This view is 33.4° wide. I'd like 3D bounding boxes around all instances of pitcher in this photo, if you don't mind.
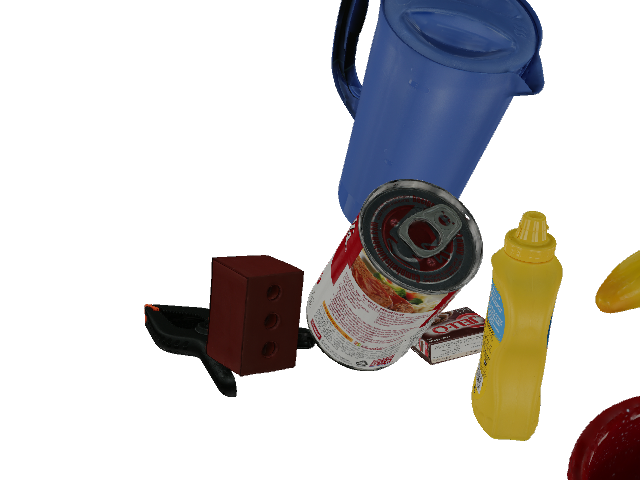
[{"bbox_3d":[0.082,-0.113,0.933,0.145,0.149,0.243,2,-39,-13],"label":"pitcher"}]

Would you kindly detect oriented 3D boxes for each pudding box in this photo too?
[{"bbox_3d":[0.187,0.137,1.544,0.113,0.039,0.090,-14,20,-18],"label":"pudding box"}]

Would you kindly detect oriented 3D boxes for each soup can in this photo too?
[{"bbox_3d":[0.038,0.022,0.585,0.068,0.068,0.102,0,-30,-19],"label":"soup can"}]

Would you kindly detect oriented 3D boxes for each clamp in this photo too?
[{"bbox_3d":[-0.133,0.120,1.259,0.210,0.036,0.164,14,24,24],"label":"clamp"}]

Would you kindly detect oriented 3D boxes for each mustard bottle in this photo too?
[{"bbox_3d":[0.165,0.065,0.892,0.058,0.192,0.096,4,27,3],"label":"mustard bottle"}]

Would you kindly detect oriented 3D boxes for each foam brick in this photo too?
[{"bbox_3d":[-0.050,0.054,0.802,0.052,0.078,0.051,-5,16,-36],"label":"foam brick"}]

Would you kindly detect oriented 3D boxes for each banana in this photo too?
[{"bbox_3d":[0.283,0.017,0.739,0.198,0.037,0.069,-3,34,0],"label":"banana"}]

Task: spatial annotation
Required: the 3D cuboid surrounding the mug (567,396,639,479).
[{"bbox_3d":[0.139,0.114,0.363,0.117,0.081,0.093,5,37,8],"label":"mug"}]
